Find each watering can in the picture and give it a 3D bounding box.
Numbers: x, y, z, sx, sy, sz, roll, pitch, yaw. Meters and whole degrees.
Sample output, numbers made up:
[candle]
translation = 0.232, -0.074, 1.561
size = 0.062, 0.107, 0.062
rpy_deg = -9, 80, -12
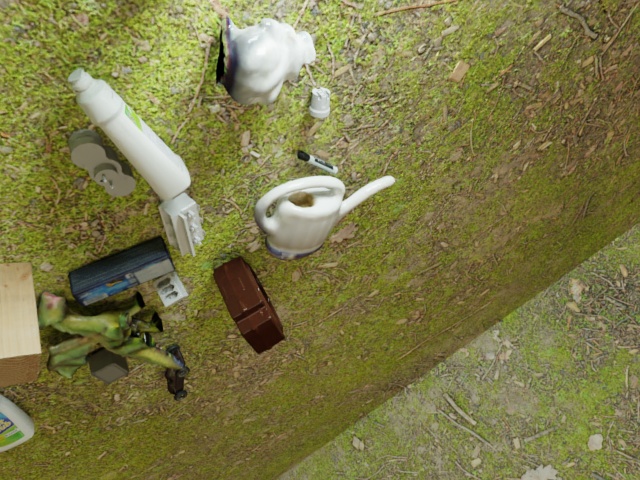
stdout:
[watering can]
translation = 0.004, -0.060, 1.185
size = 0.349, 0.106, 0.219
rpy_deg = -8, 141, -30

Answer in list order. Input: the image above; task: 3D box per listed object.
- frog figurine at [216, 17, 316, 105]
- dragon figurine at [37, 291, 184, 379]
[frog figurine]
translation = -0.080, -0.284, 0.829
size = 0.160, 0.125, 0.135
rpy_deg = -2, 118, -18
[dragon figurine]
translation = -0.495, 0.244, 1.183
size = 0.243, 0.125, 0.401
rpy_deg = -21, 134, -4
